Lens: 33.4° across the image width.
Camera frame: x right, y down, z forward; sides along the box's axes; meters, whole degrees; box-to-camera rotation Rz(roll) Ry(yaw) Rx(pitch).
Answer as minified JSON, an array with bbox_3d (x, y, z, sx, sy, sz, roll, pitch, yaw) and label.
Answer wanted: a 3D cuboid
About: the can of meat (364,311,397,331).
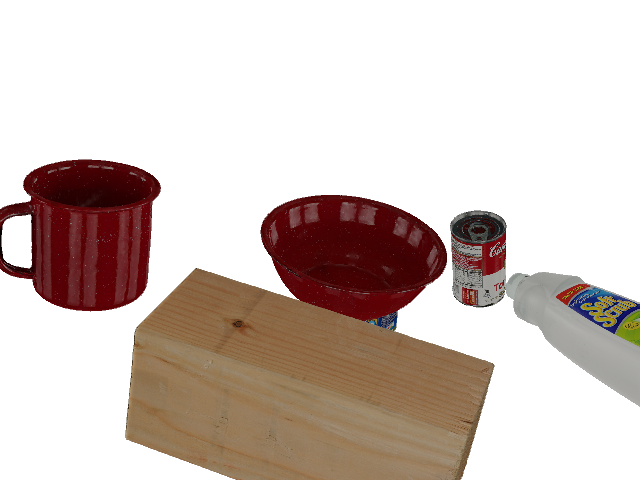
[{"bbox_3d":[0.039,0.054,1.181,0.102,0.084,0.057,15,27,26],"label":"can of meat"}]

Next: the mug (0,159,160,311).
[{"bbox_3d":[-0.172,-0.002,0.745,0.117,0.081,0.093,-7,27,-27],"label":"mug"}]

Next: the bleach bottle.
[{"bbox_3d":[0.266,0.086,1.037,0.102,0.068,0.251,-17,25,-26],"label":"bleach bottle"}]

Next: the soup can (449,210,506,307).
[{"bbox_3d":[0.195,0.024,1.320,0.068,0.102,0.068,-4,34,3],"label":"soup can"}]

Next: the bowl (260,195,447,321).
[{"bbox_3d":[0.025,0.022,0.924,0.162,0.055,0.162,7,30,-4],"label":"bowl"}]

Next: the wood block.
[{"bbox_3d":[-0.007,0.101,0.671,0.206,0.090,0.090,17,30,13],"label":"wood block"}]
